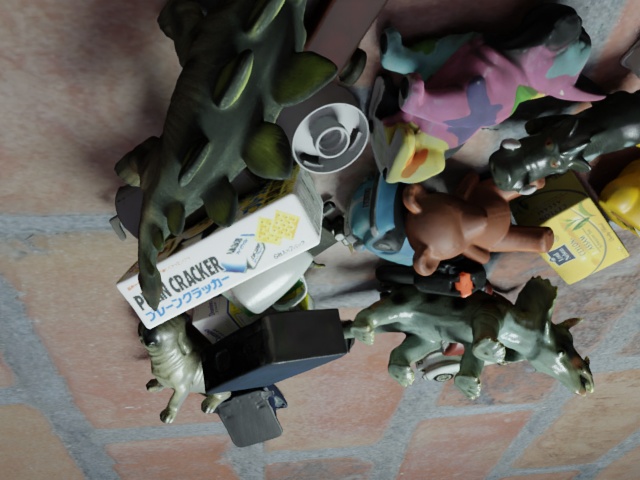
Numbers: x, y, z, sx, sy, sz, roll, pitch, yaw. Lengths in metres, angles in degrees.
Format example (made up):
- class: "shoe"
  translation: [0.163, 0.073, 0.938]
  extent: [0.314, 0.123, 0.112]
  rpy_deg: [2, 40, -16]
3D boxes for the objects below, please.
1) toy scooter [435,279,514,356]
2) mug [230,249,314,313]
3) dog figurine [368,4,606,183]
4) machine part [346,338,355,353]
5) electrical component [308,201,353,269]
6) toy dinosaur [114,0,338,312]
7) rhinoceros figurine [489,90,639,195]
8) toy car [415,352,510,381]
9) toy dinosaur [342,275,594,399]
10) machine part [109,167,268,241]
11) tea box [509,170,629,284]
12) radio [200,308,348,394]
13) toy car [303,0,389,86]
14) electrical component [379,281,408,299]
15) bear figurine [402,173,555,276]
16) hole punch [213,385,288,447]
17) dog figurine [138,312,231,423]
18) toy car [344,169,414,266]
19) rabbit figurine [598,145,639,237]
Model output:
- class: "toy scooter"
  translation: [0.268, 0.132, 0.908]
  extent: [0.135, 0.075, 0.183]
  rpy_deg: [5, 132, -13]
- class: "mug"
  translation: [-0.056, 0.042, 0.704]
  extent: [0.107, 0.081, 0.109]
  rpy_deg: [-39, 109, 10]
- class: "dog figurine"
  translation: [0.172, -0.148, 0.560]
  extent: [0.219, 0.108, 0.191]
  rpy_deg: [-5, 140, -8]
- class: "machine part"
  translation: [-0.005, 0.162, 0.928]
  extent: [0.139, 0.039, 0.084]
  rpy_deg: [8, 130, -15]
- class: "electrical component"
  translation: [-0.003, -0.002, 0.739]
  extent: [0.102, 0.045, 0.078]
  rpy_deg: [-29, 135, 24]
- class: "toy dinosaur"
  translation: [-0.069, -0.145, 0.460]
  extent: [0.105, 0.199, 0.471]
  rpy_deg: [14, 102, -37]
- class: "rhinoceros figurine"
  translation: [0.281, -0.106, 0.601]
  extent: [0.190, 0.112, 0.073]
  rpy_deg: [-21, 104, 1]
- class: "toy car"
  translation: [0.272, 0.201, 0.984]
  extent: [0.202, 0.073, 0.056]
  rpy_deg: [-18, 140, 11]
- class: "toy dinosaur"
  translation: [0.183, 0.117, 0.788]
  extent: [0.405, 0.192, 0.131]
  rpy_deg: [10, 122, 32]
- class: "machine part"
  translation: [-0.150, -0.064, 0.626]
  extent: [0.243, 0.079, 0.079]
  rpy_deg: [-24, 136, 19]
- class: "tea box"
  translation: [0.353, -0.015, 0.761]
  extent: [0.098, 0.068, 0.169]
  rpy_deg: [-35, 132, 27]
- class: "radio"
  translation: [-0.078, 0.169, 0.801]
  extent: [0.131, 0.073, 0.229]
  rpy_deg: [3, 154, -38]
- class: "toy car"
  translation: [0.035, -0.227, 0.490]
  extent: [0.089, 0.053, 0.202]
  rpy_deg: [15, 138, -25]
- class: "electrical component"
  translation: [0.142, 0.076, 0.864]
  extent: [0.094, 0.021, 0.063]
  rpy_deg: [-6, 138, -1]
- class: "bear figurine"
  translation: [0.188, -0.027, 0.644]
  extent: [0.132, 0.120, 0.196]
  rpy_deg: [-9, 179, 35]
- class: "hole punch"
  translation: [-0.134, 0.332, 1.074]
  extent: [0.142, 0.092, 0.115]
  rpy_deg: [-18, 108, 15]
- class: "dog figurine"
  translation: [-0.208, 0.183, 0.888]
  extent: [0.172, 0.121, 0.190]
  rpy_deg: [-19, 130, -40]
- class: "toy car"
  translation: [0.086, -0.024, 0.698]
  extent: [0.103, 0.109, 0.161]
  rpy_deg: [-3, 160, 38]
- class: "rabbit figurine"
  translation: [0.444, -0.089, 0.681]
  extent: [0.173, 0.122, 0.162]
  rpy_deg: [-44, 121, 15]
